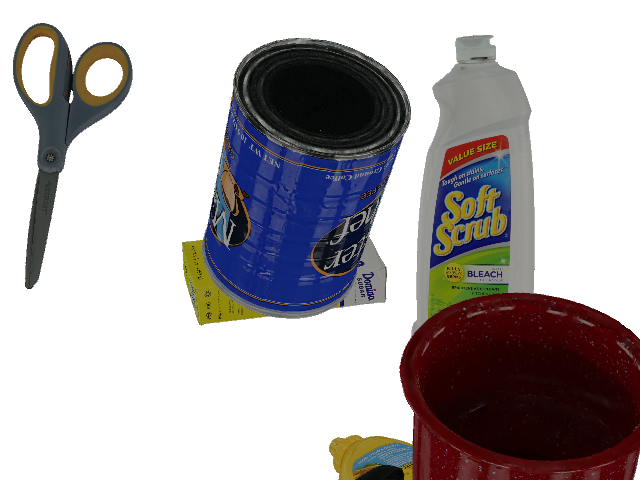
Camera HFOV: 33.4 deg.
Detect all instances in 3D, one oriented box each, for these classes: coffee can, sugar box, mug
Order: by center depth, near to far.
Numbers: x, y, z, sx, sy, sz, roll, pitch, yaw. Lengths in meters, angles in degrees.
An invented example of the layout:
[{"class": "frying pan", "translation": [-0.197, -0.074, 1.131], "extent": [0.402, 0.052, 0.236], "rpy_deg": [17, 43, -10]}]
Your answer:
[{"class": "mug", "translation": [0.088, 0.080, 0.399], "extent": [0.117, 0.081, 0.093], "rpy_deg": [4, 36, 9]}, {"class": "coffee can", "translation": [-0.012, -0.035, 0.647], "extent": [0.102, 0.103, 0.140], "rpy_deg": [0, -42, -16]}, {"class": "sugar box", "translation": [-0.035, 0.028, 0.991], "extent": [0.176, 0.048, 0.093], "rpy_deg": [-9, 31, -11]}]

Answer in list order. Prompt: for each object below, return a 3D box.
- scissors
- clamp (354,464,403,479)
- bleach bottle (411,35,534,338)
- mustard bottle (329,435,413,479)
[{"class": "scissors", "translation": [-0.178, -0.068, 0.779], "extent": [0.096, 0.202, 0.016], "rpy_deg": [-8, -15, -11]}, {"class": "clamp", "translation": [-0.032, 0.199, 0.645], "extent": [0.210, 0.036, 0.164], "rpy_deg": [-4, 27, 3]}, {"class": "bleach bottle", "translation": [0.120, -0.037, 0.861], "extent": [0.103, 0.251, 0.068], "rpy_deg": [1, 15, 19]}, {"class": "mustard bottle", "translation": [0.073, 0.224, 0.963], "extent": [0.096, 0.058, 0.192], "rpy_deg": [-18, 27, -34]}]
